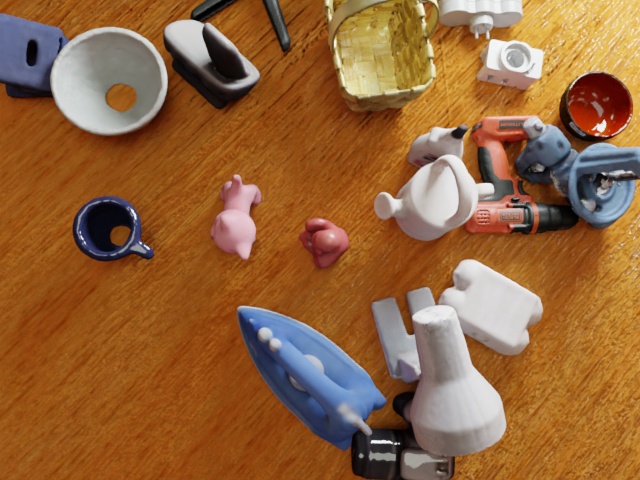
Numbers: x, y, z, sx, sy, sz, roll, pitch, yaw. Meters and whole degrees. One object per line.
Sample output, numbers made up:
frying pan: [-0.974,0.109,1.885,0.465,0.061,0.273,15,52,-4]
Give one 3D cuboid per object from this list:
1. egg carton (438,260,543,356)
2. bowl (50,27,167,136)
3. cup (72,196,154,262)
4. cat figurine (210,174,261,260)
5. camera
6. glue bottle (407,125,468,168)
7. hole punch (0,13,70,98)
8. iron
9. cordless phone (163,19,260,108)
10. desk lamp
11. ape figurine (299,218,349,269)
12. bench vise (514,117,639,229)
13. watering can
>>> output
egg carton: [0.259,0.104,0.873,0.150,0.069,0.107,29,81,-1]
bowl: [-0.309,-0.228,0.866,0.167,0.074,0.167,1,82,-5]
cup: [-0.284,-0.004,0.828,0.118,0.095,0.092,31,81,0]
cat figurine: [-0.124,-0.032,0.834,0.067,0.117,0.128,4,82,-4]
camera: [0.117,0.293,0.819,0.137,0.100,0.143,4,82,-4]
glue bottle: [0.183,-0.139,0.847,0.078,0.173,0.037,20,81,-2]
hole punch: [-0.431,-0.274,0.854,0.101,0.091,0.109,1,82,-5]
iron: [-0.025,0.182,0.801,0.258,0.141,0.119,41,81,2]
cordless phone: [-0.163,-0.284,0.831,0.147,0.185,0.094,38,81,1]
desk lamp: [0.153,0.169,0.782,0.118,0.213,0.203,-16,84,-7]
ape figurine: [0.008,0.003,0.854,0.076,0.092,0.078,5,82,-4]
bench vise: [0.388,-0.101,0.836,0.207,0.219,0.121,24,81,-1]
watering can: [0.167,-0.058,0.824,0.173,0.194,0.101,-32,86,-8]
